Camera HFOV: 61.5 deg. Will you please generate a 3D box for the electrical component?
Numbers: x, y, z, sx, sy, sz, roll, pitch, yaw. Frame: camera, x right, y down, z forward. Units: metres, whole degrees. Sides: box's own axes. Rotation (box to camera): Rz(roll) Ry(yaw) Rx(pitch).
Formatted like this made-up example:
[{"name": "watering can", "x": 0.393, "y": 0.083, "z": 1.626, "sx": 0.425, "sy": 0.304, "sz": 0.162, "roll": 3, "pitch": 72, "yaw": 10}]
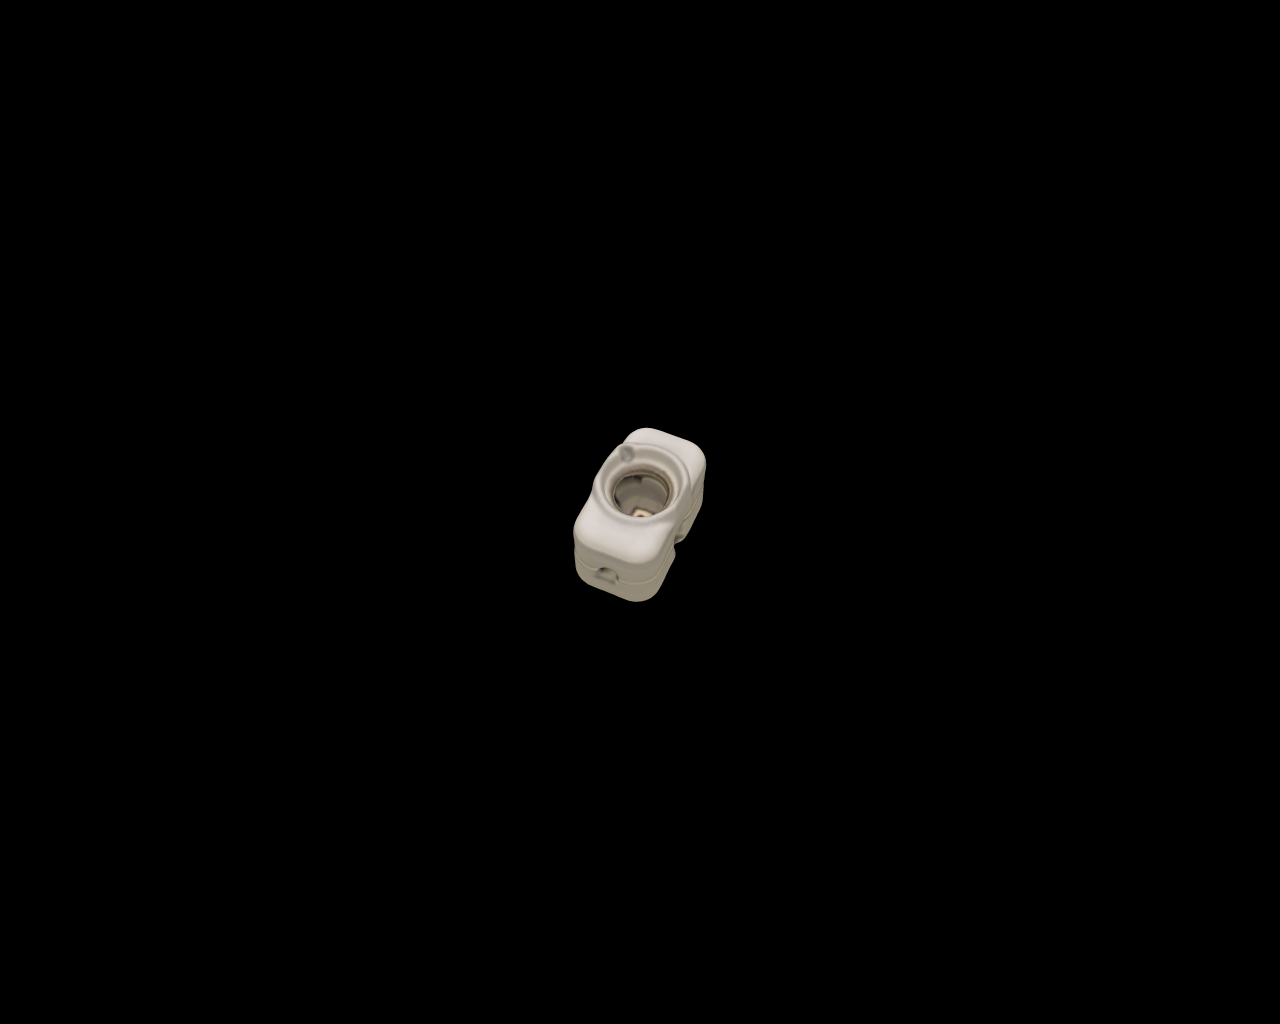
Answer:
[{"name": "electrical component", "x": 0.001, "y": -0.003, "z": 0.650, "sx": 0.054, "sy": 0.095, "sz": 0.059, "roll": 21, "pitch": -32, "yaw": 14}]
